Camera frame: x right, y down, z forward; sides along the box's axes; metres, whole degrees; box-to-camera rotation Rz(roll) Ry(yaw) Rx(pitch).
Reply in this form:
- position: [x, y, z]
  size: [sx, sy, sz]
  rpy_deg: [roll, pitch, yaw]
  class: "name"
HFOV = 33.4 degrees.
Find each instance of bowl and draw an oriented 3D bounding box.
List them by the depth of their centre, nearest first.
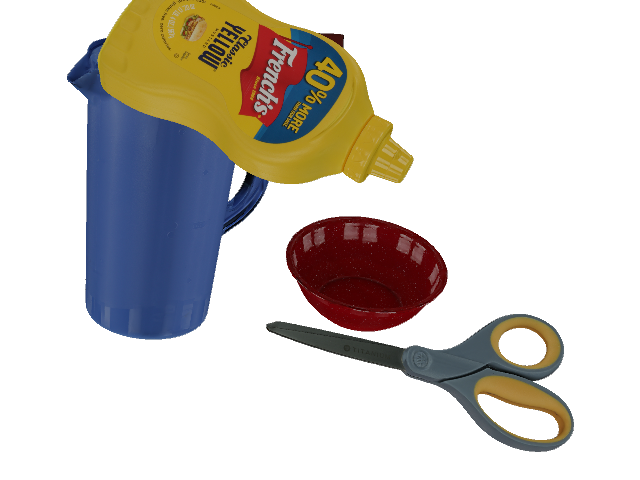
- position: [0.043, 0.041, 1.068]
  size: [0.162, 0.055, 0.162]
  rpy_deg: [5, 35, -4]
  class: "bowl"

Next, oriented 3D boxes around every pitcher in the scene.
- position: [-0.127, -0.045, 0.907]
  size: [0.149, 0.243, 0.145]
  rpy_deg: [13, 23, 9]
  class: "pitcher"

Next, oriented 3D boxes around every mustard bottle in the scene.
- position: [-0.031, -0.088, 0.644]
  size: [0.191, 0.096, 0.058]
  rpy_deg: [30, -23, 7]
  class: "mustard bottle"

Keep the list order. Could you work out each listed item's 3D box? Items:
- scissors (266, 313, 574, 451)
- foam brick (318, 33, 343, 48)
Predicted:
- position: [0.073, 0.063, 0.668]
  size: [0.201, 0.096, 0.016]
  rpy_deg: [28, -30, -4]
  class: "scissors"
- position: [-0.018, -0.196, 1.140]
  size: [0.078, 0.051, 0.053]
  rpy_deg: [0, 12, -13]
  class: "foam brick"
